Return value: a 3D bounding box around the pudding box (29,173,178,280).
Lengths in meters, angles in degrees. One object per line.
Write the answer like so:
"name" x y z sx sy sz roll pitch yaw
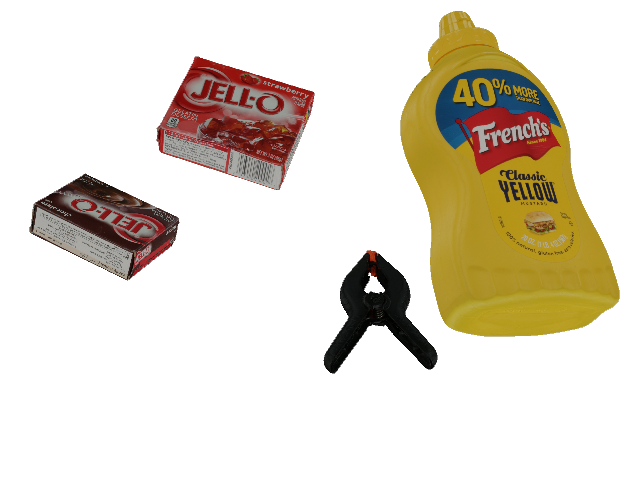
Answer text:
"pudding box" -0.206 -0.014 1.021 0.113 0.039 0.090 23 27 11

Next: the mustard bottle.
"mustard bottle" 0.094 -0.045 0.586 0.096 0.191 0.058 0 -27 -21

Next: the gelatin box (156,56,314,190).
"gelatin box" -0.057 -0.081 0.725 0.089 0.073 0.030 18 -37 3

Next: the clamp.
"clamp" 0.072 0.082 1.185 0.120 0.171 0.039 8 -42 2
